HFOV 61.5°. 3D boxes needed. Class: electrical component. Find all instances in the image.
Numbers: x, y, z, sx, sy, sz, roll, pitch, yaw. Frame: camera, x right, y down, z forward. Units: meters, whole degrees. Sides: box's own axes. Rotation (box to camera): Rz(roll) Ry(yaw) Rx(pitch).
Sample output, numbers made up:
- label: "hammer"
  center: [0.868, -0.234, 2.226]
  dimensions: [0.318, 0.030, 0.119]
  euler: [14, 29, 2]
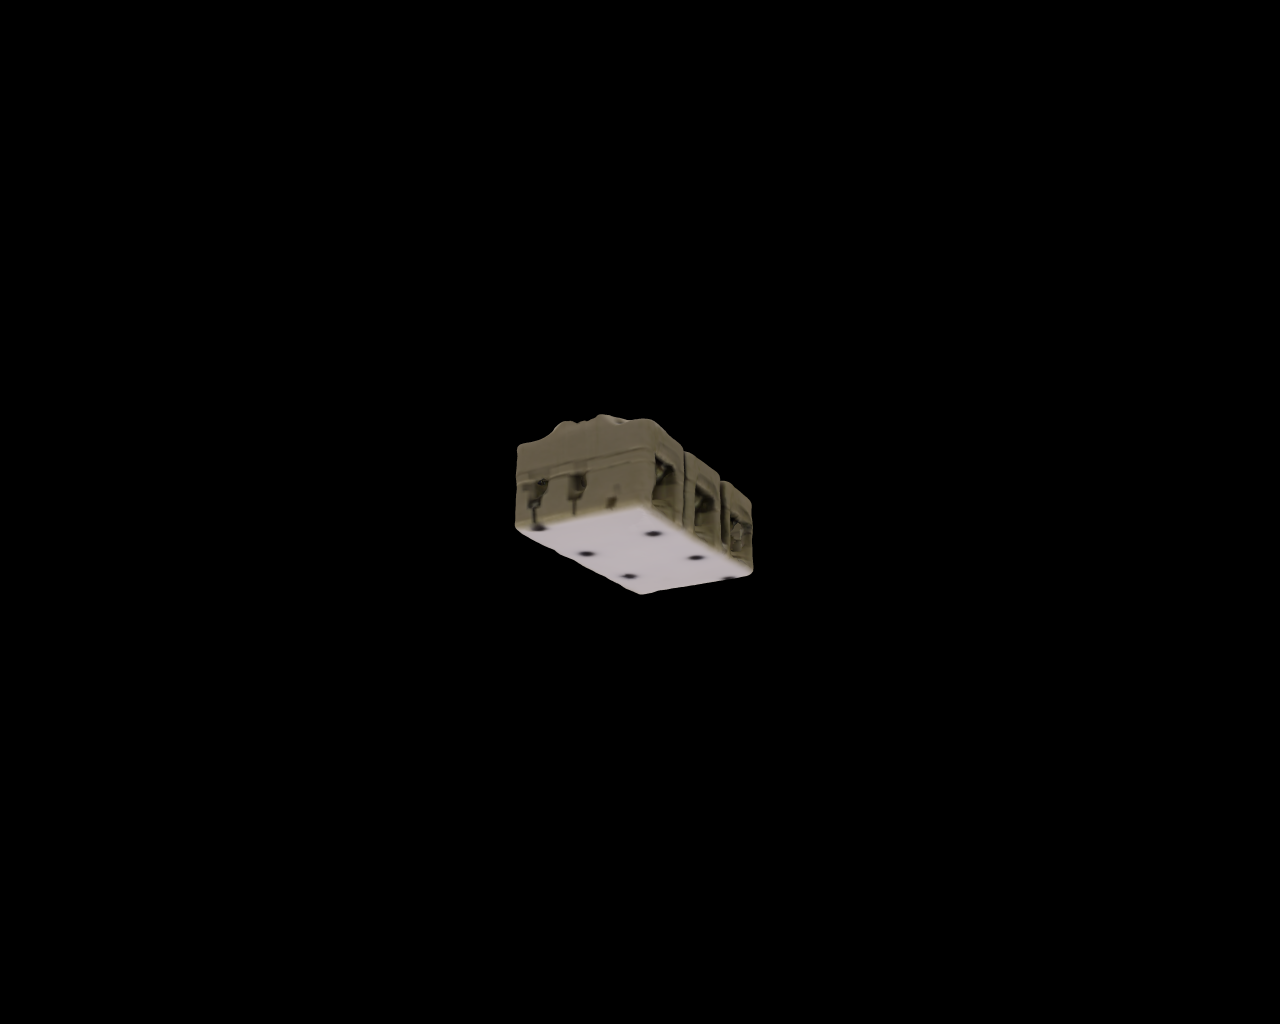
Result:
- label: "electrical component"
  center: [0.001, -0.003, 0.650]
  dimensions: [0.089, 0.062, 0.150]
  euler: [-10, -22, 26]
